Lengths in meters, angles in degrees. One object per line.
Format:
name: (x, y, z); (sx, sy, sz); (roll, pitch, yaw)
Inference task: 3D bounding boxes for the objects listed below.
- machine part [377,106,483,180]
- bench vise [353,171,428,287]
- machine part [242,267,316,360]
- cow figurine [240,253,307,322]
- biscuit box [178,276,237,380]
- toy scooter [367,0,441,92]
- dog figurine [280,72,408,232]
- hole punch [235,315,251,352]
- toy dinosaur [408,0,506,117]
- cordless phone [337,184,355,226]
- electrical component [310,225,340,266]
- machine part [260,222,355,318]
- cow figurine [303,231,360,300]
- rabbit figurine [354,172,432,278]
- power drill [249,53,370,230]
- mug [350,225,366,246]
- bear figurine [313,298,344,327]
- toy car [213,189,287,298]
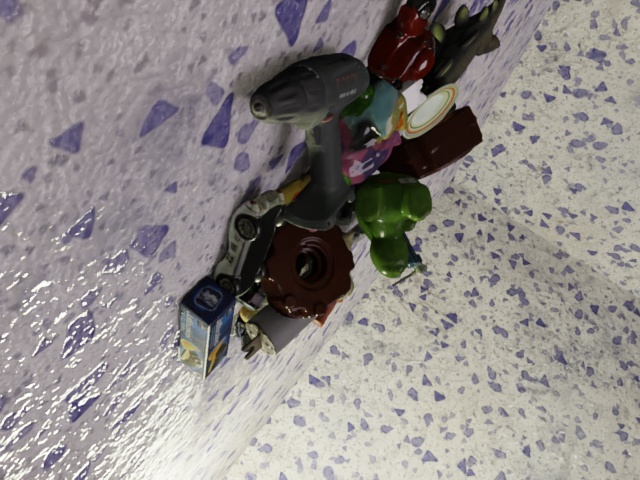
machine part: (0.233, -0.200, 1.166); (0.201, 0.087, 0.201); (-33, -169, -21)
bench vise: (0.144, -0.033, 1.104); (0.129, 0.240, 0.223); (-32, 172, 15)
machine part: (-0.045, 0.121, 0.946); (0.243, 0.079, 0.079); (-39, 162, -29)
cow figurine: (-0.084, 0.083, 1.008); (0.167, 0.068, 0.098); (-48, 161, -43)
biscuit box: (-0.176, 0.140, 0.826); (0.063, 0.059, 0.202); (-46, 165, -36)
toy scooter: (0.125, -0.281, 0.823); (0.135, 0.075, 0.183); (-56, 165, -1)
dog figurine: (0.026, -0.121, 0.803); (0.219, 0.108, 0.191); (-50, 168, -11)
hole punch: (-0.119, 0.160, 1.086); (0.116, 0.092, 0.142); (-18, 158, -16)
toy dinosaur: (0.217, -0.317, 1.040); (0.471, 0.105, 0.198); (-55, 161, 15)
cordless phone: (0.062, -0.130, 0.976); (0.184, 0.089, 0.146); (-56, 168, -18)
electrical component: (-0.002, -0.003, 1.028); (0.119, 0.048, 0.074); (-52, 164, -39)
machine part: (-0.023, 0.040, 0.888); (0.179, 0.179, 0.056); (-49, -159, -27)
cow figurine: (0.026, 0.039, 1.125); (0.085, 0.127, 0.195); (118, -29, -41)
rabbit figurine: (0.108, -0.024, 0.920); (0.159, 0.121, 0.170); (-117, -156, -70)
power drill: (-0.011, -0.117, 0.654); (0.232, 0.086, 0.207); (-51, 142, -46)
mug: (0.074, -0.018, 1.323); (0.109, 0.081, 0.107); (-54, 178, -30)
bear figurine: (-0.002, 0.108, 1.279); (0.132, 0.120, 0.195); (-48, 165, -16)
toy car: (-0.103, 0.010, 0.773); (0.073, 0.056, 0.201); (-32, 153, -48)
